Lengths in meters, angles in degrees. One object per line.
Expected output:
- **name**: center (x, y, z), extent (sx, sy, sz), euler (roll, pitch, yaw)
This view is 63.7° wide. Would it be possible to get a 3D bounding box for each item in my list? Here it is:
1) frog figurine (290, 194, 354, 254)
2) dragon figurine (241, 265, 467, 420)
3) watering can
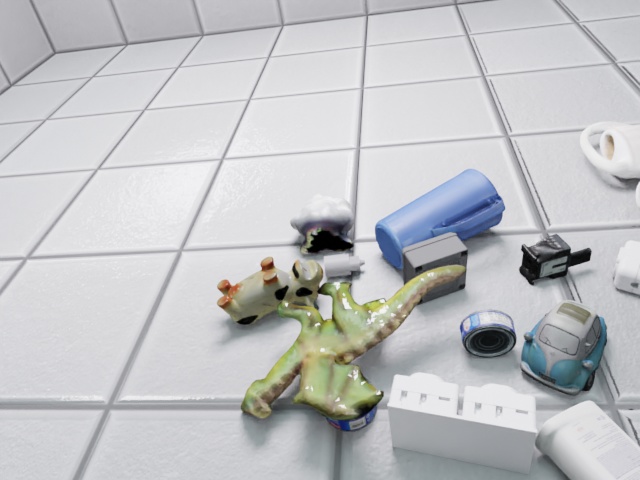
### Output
- **frog figurine**: center (0.003, -0.057, 1.131), extent (0.136, 0.120, 0.163), euler (-21, 47, 17)
- **dragon figurine**: center (0.051, 0.174, 0.797), extent (0.408, 0.120, 0.248), euler (-22, 34, 14)
- **watering can**: center (0.712, -0.172, 1.118), extent (0.224, 0.101, 0.356), euler (-5, 38, 6)
